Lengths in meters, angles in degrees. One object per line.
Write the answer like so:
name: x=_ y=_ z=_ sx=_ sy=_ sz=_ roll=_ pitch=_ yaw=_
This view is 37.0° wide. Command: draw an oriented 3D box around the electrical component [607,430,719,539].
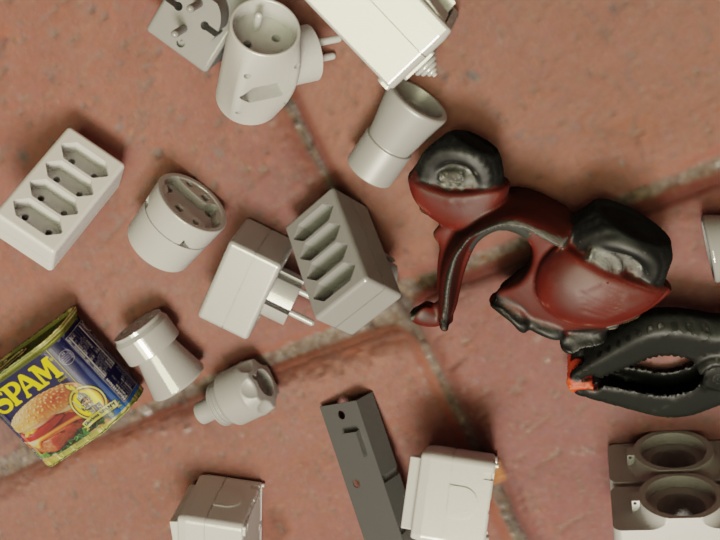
electrical component: x=0.266 y=0.161 z=0.730 sx=0.186 sy=0.105 sz=0.060 roll=-4 pitch=112 yaw=12

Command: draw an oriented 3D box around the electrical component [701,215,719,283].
electrical component: x=0.251 y=-0.019 z=0.688 sx=0.055 sy=0.045 sz=0.045 roll=-12 pitch=111 yaw=15

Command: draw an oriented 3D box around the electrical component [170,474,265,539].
electrical component: x=-0.113 y=0.218 z=0.851 sx=0.061 sy=0.061 sz=0.096 roll=7 pitch=114 yaw=8

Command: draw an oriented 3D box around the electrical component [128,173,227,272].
electrical component: x=-0.129 y=-0.032 z=0.749 sx=0.055 sy=0.055 sz=0.047 roll=39 pitch=118 yaw=-8

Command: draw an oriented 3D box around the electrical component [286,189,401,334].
electrical component: x=0.000 y=0.000 z=0.733 sx=0.047 sy=0.083 sz=0.076 roll=-39 pitch=140 yaw=23

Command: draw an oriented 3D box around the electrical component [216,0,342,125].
electrical component: x=-0.049 y=-0.135 z=0.686 sx=0.079 sy=0.077 sz=0.043 roll=-16 pitch=70 yaw=-21

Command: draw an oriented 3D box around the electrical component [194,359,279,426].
electrical component: x=-0.095 y=0.096 z=0.804 sx=0.062 sy=0.043 sz=0.043 roll=-27 pitch=106 yaw=21

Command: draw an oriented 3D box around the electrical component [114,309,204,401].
electrical component: x=-0.150 y=0.063 z=0.799 sx=0.045 sy=0.045 sz=0.055 roll=-28 pitch=105 yaw=20

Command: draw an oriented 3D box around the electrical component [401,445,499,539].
electrical component: x=0.066 y=0.161 z=0.779 sx=0.061 sy=0.096 sz=0.061 roll=8 pitch=85 yaw=7

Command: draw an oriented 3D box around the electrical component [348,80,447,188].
electrical component: x=0.021 y=-0.086 z=0.704 sx=0.044 sy=0.044 sz=0.065 roll=34 pitch=119 yaw=-5

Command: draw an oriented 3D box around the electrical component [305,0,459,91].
electrical component: x=0.020 y=-0.160 z=0.660 sx=0.096 sy=0.061 sz=0.061 roll=45 pitch=114 yaw=-10

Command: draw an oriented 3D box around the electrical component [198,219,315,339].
electrical component: x=-0.063 y=0.014 z=0.760 sx=0.077 sy=0.047 sz=0.065 roll=26 pitch=116 yaw=-2

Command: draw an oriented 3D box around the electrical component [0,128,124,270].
electrical component: x=-0.212 y=-0.042 z=0.754 sx=0.047 sy=0.083 sz=0.075 roll=34 pitch=153 yaw=-5

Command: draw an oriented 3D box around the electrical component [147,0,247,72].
electrical component: x=-0.100 y=-0.162 z=0.673 sx=0.047 sy=0.076 sz=0.065 roll=36 pitch=115 yaw=-6
